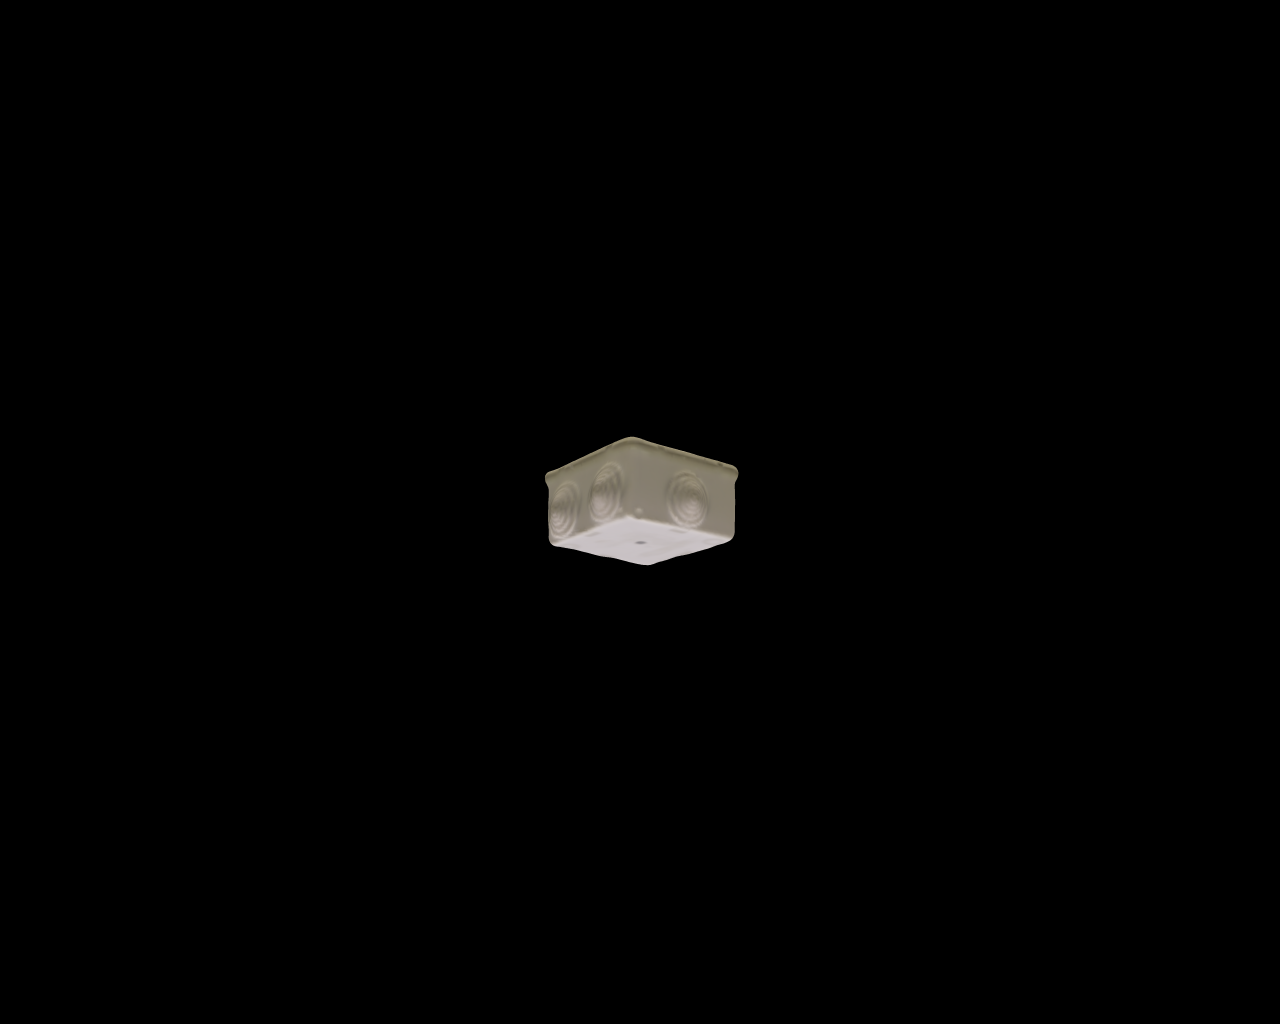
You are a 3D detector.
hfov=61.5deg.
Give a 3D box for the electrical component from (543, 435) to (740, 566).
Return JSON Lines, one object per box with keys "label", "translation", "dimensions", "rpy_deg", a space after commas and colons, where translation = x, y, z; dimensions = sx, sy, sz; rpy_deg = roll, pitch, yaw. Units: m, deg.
{"label": "electrical component", "translation": [0.001, -0.003, 0.650], "dimensions": [0.100, 0.048, 0.099], "rpy_deg": [14, -22, -38]}
